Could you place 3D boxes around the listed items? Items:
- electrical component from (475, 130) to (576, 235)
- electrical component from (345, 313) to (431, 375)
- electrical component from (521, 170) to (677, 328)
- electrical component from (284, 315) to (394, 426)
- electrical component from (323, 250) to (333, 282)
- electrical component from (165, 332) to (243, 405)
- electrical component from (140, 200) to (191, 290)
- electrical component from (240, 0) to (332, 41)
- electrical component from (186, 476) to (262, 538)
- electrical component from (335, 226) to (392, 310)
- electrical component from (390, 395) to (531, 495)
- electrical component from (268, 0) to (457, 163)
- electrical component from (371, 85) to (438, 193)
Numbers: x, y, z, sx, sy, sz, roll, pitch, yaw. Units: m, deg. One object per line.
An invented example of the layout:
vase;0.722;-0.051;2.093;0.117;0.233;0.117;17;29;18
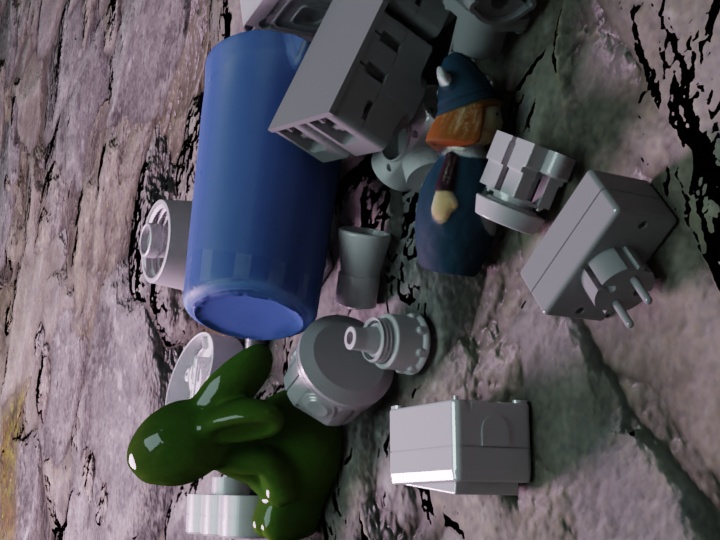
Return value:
electrical component;0.105;-0.056;0.706;0.066;0.048;0.055;36;107;58
electrical component;0.019;0.054;0.814;0.048;0.062;0.048;-21;65;57
electrical component;0.144;0.000;0.621;0.083;0.047;0.075;-61;36;34
electrical component;-0.018;0.080;0.857;0.051;0.080;0.080;127;140;-49
electrical component;-0.074;-0.010;1.007;0.099;0.048;0.099;-56;39;38
electrical component;-0.159;0.114;1.112;0.099;0.064;0.099;-21;66;57
electrical component;-0.224;-0.032;1.263;0.108;0.060;0.108;-22;64;57
electrical component;-0.043;-0.243;0.941;0.078;0.113;0.057;-38;55;51
electrical component;-0.126;0.219;1.041;0.138;0.052;0.073;-18;68;58
electrical component;0.000;0.000;0.883;0.044;0.044;0.065;26;111;59
electrical component;0.062;0.121;0.723;0.096;0.062;0.061;-21;65;57
electrical component;0.015;-0.177;0.820;0.105;0.060;0.186;0;62;62
electrical component;0.048;-0.085;0.812;0.077;0.044;0.079;-50;43;44
